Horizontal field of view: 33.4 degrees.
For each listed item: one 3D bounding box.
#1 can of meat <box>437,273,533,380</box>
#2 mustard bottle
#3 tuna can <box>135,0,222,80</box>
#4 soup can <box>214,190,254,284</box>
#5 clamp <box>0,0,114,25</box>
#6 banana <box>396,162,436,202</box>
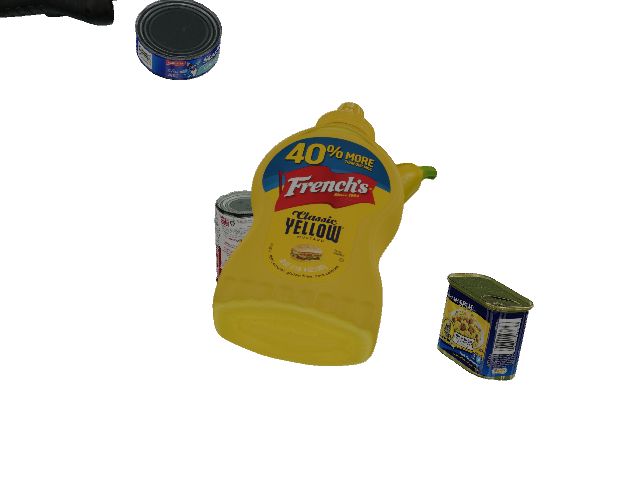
[{"bbox_3d":[0.171,0.091,1.127,0.057,0.084,0.102,0,18,-28],"label":"can of meat"},{"bbox_3d":[0.002,-0.016,0.664,0.096,0.191,0.058,9,-40,7],"label":"mustard bottle"},{"bbox_3d":[-0.143,-0.202,1.070,0.086,0.086,0.034,0,-35,-9],"label":"tuna can"},{"bbox_3d":[-0.087,0.002,1.226,0.068,0.102,0.068,1,26,-1],"label":"soup can"},{"bbox_3d":[-0.187,-0.191,0.805,0.172,0.039,0.120,13,24,29],"label":"clamp"},{"bbox_3d":[0.020,0.000,0.870,0.037,0.198,0.069,46,-1,38],"label":"banana"}]
